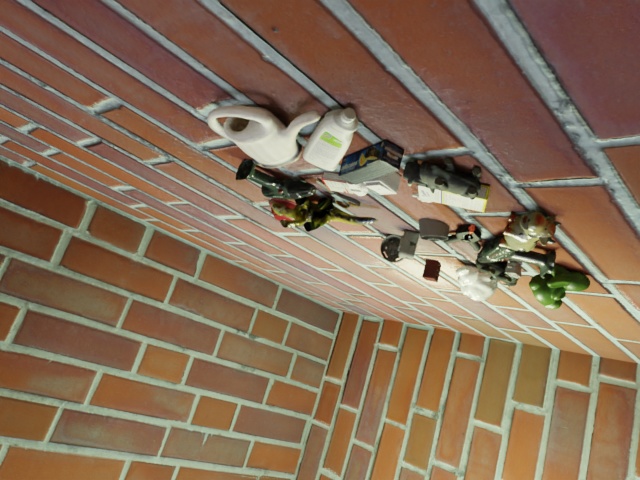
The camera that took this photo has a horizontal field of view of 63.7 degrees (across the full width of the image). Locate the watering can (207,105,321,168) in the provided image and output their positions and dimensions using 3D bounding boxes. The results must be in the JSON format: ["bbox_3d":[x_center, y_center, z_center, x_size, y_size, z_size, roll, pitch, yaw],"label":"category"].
[{"bbox_3d":[-0.115,-0.257,1.263,0.348,0.105,0.221,10,164,30],"label":"watering can"}]

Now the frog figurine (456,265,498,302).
[{"bbox_3d":[0.594,0.155,1.959,0.136,0.126,0.157,-28,134,21],"label":"frog figurine"}]

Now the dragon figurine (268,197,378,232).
[{"bbox_3d":[0.005,-0.091,1.800,0.411,0.122,0.243,10,-175,10],"label":"dragon figurine"}]
